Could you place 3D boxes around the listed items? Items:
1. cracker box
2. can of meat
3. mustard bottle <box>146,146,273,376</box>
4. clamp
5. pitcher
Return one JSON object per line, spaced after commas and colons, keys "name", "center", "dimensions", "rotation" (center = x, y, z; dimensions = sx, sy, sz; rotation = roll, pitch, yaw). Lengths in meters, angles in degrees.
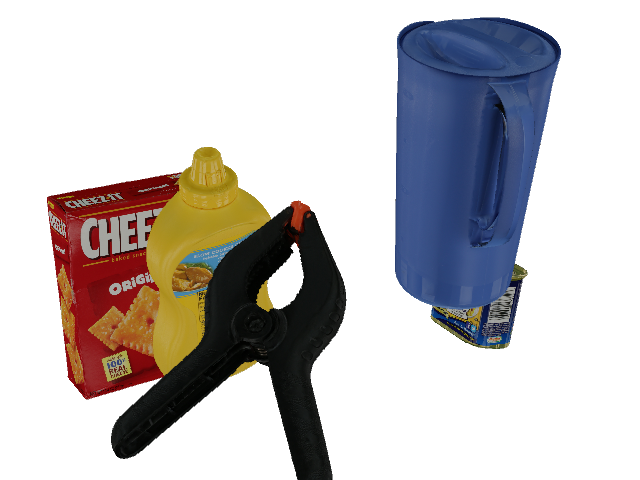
{"name": "cracker box", "center": [-0.197, 0.047, 1.155], "dimensions": [0.163, 0.214, 0.072], "rotation": [-13, 24, -29]}
{"name": "can of meat", "center": [0.164, 0.058, 1.126], "dimensions": [0.057, 0.084, 0.102], "rotation": [-2, 20, -30]}
{"name": "mustard bottle", "center": [-0.080, 0.016, 0.783], "dimensions": [0.096, 0.192, 0.058], "rotation": [-19, 43, -25]}
{"name": "clamp", "center": [-0.025, 0.061, 0.578], "dimensions": [0.120, 0.171, 0.039], "rotation": [22, -21, 14]}
{"name": "pitcher", "center": [0.128, -0.058, 0.920], "dimensions": [0.145, 0.243, 0.149], "rotation": [18, 36, 25]}
